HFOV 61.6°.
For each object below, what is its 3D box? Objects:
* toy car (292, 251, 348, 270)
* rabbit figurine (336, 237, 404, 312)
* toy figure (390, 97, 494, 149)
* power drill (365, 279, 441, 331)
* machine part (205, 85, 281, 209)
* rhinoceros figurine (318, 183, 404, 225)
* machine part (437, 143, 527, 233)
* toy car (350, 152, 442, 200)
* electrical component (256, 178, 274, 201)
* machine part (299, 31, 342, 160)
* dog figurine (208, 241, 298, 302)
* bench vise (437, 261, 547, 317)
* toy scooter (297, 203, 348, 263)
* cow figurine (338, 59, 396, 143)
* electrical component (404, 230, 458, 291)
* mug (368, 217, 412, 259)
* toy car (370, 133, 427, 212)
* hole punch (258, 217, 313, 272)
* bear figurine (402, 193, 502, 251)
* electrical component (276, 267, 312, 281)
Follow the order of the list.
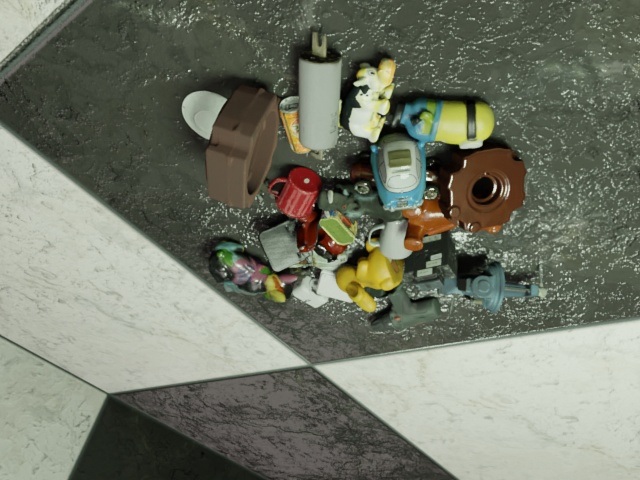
[{"bbox_3d":[-0.028,0.040,1.406,0.202,0.056,0.073,4,141,15],"label":"toy car"},{"bbox_3d":[0.117,0.097,1.348,0.173,0.162,0.121,-16,144,29],"label":"rabbit figurine"},{"bbox_3d":[0.224,-0.218,0.978,0.180,0.082,0.089,15,140,5],"label":"toy figure"},{"bbox_3d":[0.202,0.183,1.494,0.232,0.086,0.207,-15,130,31],"label":"power drill"},{"bbox_3d":[-0.150,-0.181,1.048,0.087,0.201,0.200,17,143,3],"label":"machine part"},{"bbox_3d":[0.089,-0.080,1.173,0.190,0.112,0.073,9,145,-5],"label":"rhinoceros figurine"},{"bbox_3d":[0.314,-0.101,1.039,0.179,0.056,0.179,-4,112,-10],"label":"machine part"},{"bbox_3d":[0.161,-0.134,1.096,0.202,0.089,0.053,7,146,12],"label":"toy car"},{"bbox_3d":[-0.146,-0.129,1.261,0.063,0.021,0.093,-10,135,28],"label":"electrical component"},{"bbox_3d":[-0.001,-0.254,0.982,0.079,0.079,0.242,9,128,8],"label":"machine part"},{"bbox_3d":[-0.171,0.094,1.438,0.219,0.108,0.191,12,150,32],"label":"dog figurine"},{"bbox_3d":[0.410,0.115,1.284,0.241,0.129,0.223,5,166,-1],"label":"bench vise"},{"bbox_3d":[-0.003,-0.004,1.279,0.075,0.135,0.183,-21,132,35],"label":"toy scooter"},{"bbox_3d":[0.083,-0.263,0.982,0.098,0.068,0.167,18,142,6],"label":"cow figurine"},{"bbox_3d":[0.261,0.053,1.263,0.115,0.134,0.058,-15,136,34],"label":"electrical component"},{"bbox_3d":[0.168,-0.021,1.249,0.110,0.081,0.107,3,133,2],"label":"mug"},{"bbox_3d":[0.148,-0.140,1.019,0.109,0.161,0.102,-4,162,9],"label":"toy car"},{"bbox_3d":[-0.085,0.009,1.341,0.116,0.142,0.092,-23,-177,-4],"label":"hole punch"},{"bbox_3d":[0.282,-0.047,1.138,0.196,0.132,0.120,8,125,19],"label":"bear figurine"},{"bbox_3d":[-0.082,0.086,1.498,0.078,0.045,0.102,7,156,-41],"label":"electrical component"}]
